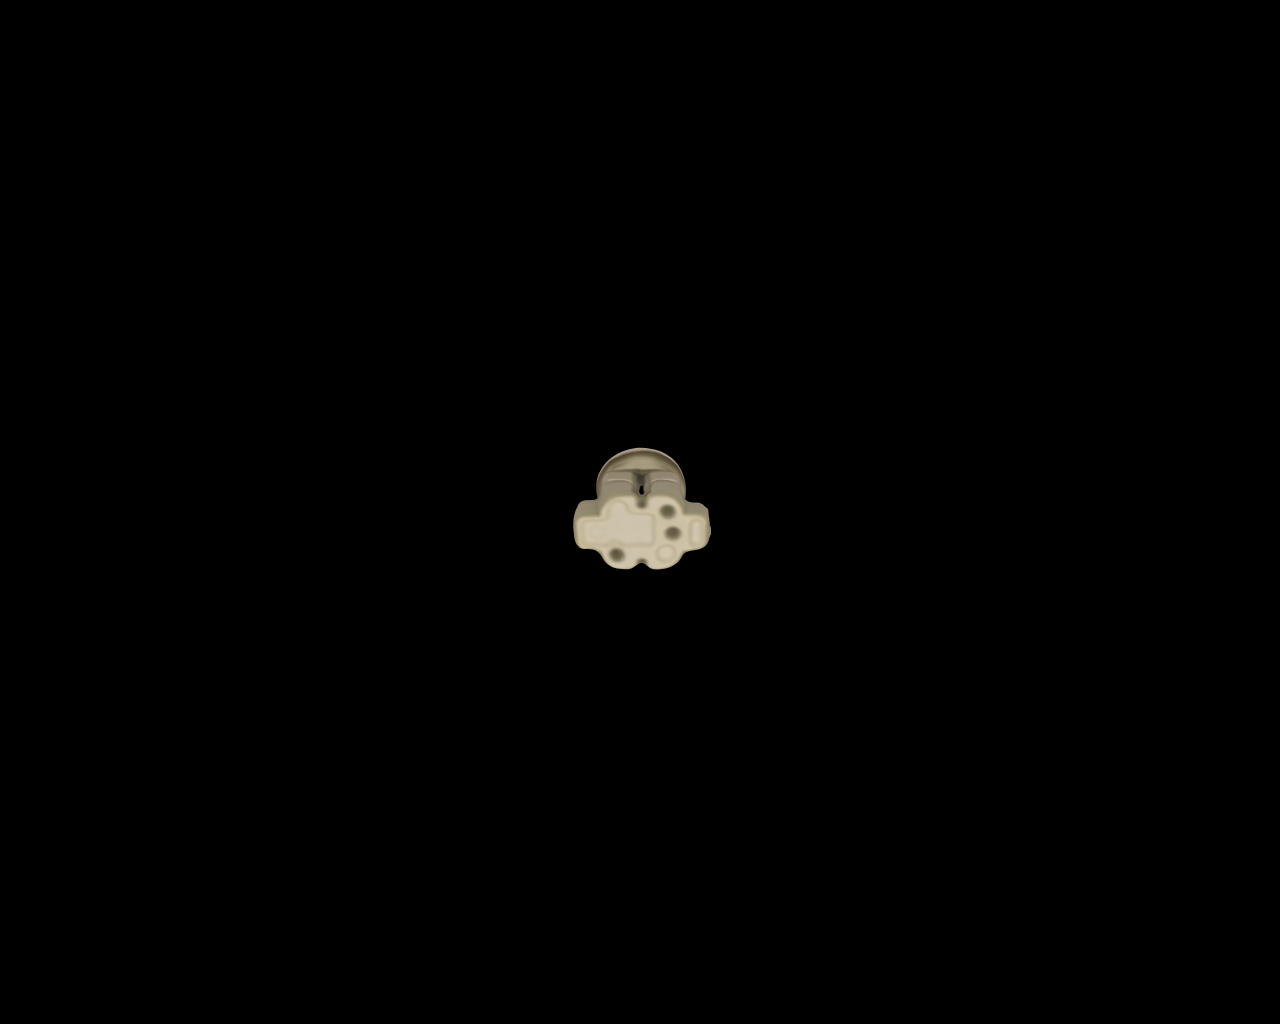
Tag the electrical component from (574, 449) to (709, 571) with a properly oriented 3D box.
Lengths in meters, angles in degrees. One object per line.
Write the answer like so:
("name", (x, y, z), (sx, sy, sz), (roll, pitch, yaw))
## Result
("electrical component", (0.001, -0.003, 0.650), (0.078, 0.057, 0.057), (0, 32, 0))
